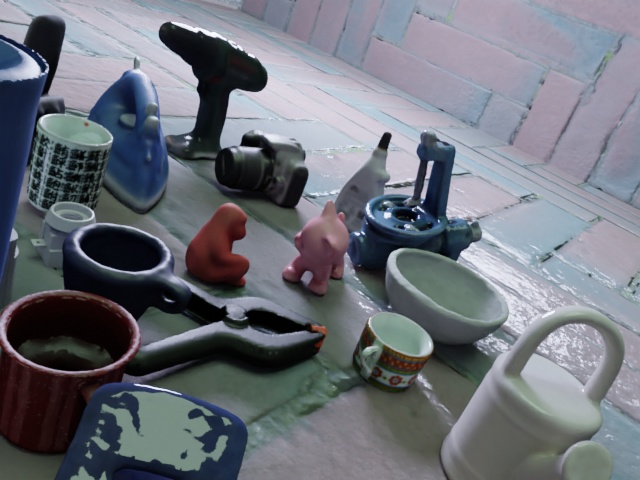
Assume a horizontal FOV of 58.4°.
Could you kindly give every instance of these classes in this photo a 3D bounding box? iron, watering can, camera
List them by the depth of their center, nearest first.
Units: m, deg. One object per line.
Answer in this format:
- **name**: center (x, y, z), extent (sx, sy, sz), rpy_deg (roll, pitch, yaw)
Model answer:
- **watering can**: center (0.194, 0.146, 0.496), extent (0.101, 0.194, 0.172), rpy_deg (10, 27, -27)
- **iron**: center (-0.256, -0.160, 0.810), extent (0.119, 0.141, 0.257), rpy_deg (7, 28, -32)
- **camera**: center (-0.103, -0.130, 0.933), extent (0.137, 0.101, 0.142), rpy_deg (0, 32, -40)

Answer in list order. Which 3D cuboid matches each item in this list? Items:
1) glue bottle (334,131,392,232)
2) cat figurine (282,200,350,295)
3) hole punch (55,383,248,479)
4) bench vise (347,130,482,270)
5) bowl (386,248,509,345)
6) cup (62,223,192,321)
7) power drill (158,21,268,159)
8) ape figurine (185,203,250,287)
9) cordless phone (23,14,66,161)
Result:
- **glue bottle**: center (0.078, -0.094, 0.924), extent (0.078, 0.173, 0.037), rpy_deg (34, 26, 25)
- **cat figurine**: center (0.007, 0.003, 0.728), extent (0.067, 0.118, 0.128), rpy_deg (26, 24, 9)
- **hole punch**: center (-0.103, 0.154, 0.347), extent (0.109, 0.091, 0.101), rpy_deg (18, 24, -10)
- **bench vise**: center (0.157, -0.051, 0.846), extent (0.208, 0.220, 0.121), rpy_deg (-2, 33, -43)
- **bowl**: center (0.151, 0.083, 0.739), extent (0.167, 0.075, 0.167), rpy_deg (19, 24, -8)
- **cup**: center (-0.170, 0.051, 0.500), extent (0.117, 0.095, 0.092), rpy_deg (27, 24, 10)
- **power drill**: center (-0.192, -0.244, 0.961), extent (0.075, 0.208, 0.230), rpy_deg (35, 27, 27)
- **ape figurine**: center (-0.111, 0.001, 0.661), extent (0.076, 0.092, 0.077), rpy_deg (12, 26, -22)
- **cordless phone**: center (-0.384, -0.195, 0.718), extent (0.094, 0.185, 0.148), rpy_deg (23, 24, 2)
